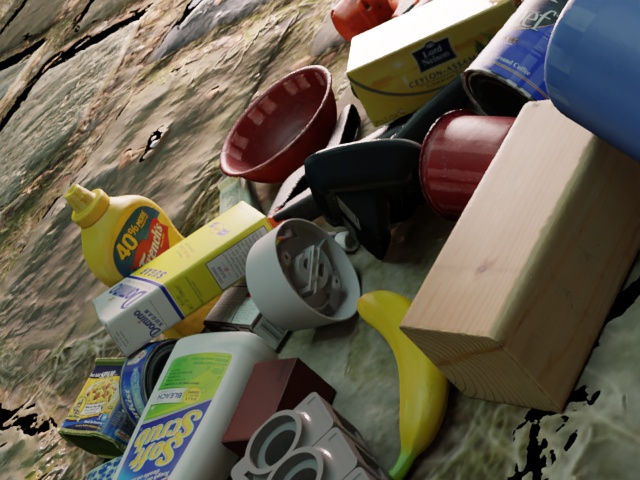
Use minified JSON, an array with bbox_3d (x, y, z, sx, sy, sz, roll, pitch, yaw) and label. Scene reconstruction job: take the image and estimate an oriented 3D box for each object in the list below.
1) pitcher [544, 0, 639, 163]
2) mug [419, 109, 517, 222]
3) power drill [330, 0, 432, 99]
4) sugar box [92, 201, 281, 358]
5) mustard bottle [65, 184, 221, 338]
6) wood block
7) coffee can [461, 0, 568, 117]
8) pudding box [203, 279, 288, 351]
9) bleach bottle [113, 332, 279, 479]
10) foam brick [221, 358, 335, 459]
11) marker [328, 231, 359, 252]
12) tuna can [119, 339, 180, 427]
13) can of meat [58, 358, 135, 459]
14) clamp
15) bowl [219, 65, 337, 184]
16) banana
[{"bbox_3d":[0.258,-0.077,0.618,0.145,0.149,0.243,-51,48,0],"label":"pitcher"},{"bbox_3d":[0.138,-0.045,0.848,0.082,0.093,0.117,10,90,51],"label":"mug"},{"bbox_3d":[0.080,-0.240,1.192,0.184,0.057,0.188,-42,31,-1],"label":"power drill"},{"bbox_3d":[-0.125,0.033,0.997,0.176,0.048,0.093,-32,19,-10],"label":"sugar box"},{"bbox_3d":[-0.179,0.012,1.064,0.058,0.191,0.096,-8,46,48],"label":"mustard bottle"},{"bbox_3d":[0.155,0.005,0.747,0.091,0.090,0.206,2,53,52],"label":"wood block"},{"bbox_3d":[0.200,-0.157,0.881,0.140,0.102,0.103,-50,29,-7],"label":"coffee can"},{"bbox_3d":[-0.048,0.048,1.009,0.090,0.039,0.113,-1,48,55],"label":"pudding box"},{"bbox_3d":[-0.117,0.190,0.861,0.103,0.068,0.250,-7,43,31],"label":"bleach bottle"},{"bbox_3d":[-0.032,0.141,0.855,0.053,0.051,0.078,-13,42,43],"label":"foam brick"},{"bbox_3d":[-0.007,0.001,1.034,0.121,0.020,0.020,0,52,53],"label":"marker"},{"bbox_3d":[-0.138,0.133,0.968,0.034,0.086,0.086,-15,41,40],"label":"tuna can"},{"bbox_3d":[-0.198,0.164,1.036,0.102,0.057,0.084,-8,48,49],"label":"can of meat"},{"bbox_3d":[0.019,-0.077,1.058,0.209,0.036,0.165,-42,24,-19],"label":"clamp"},{"bbox_3d":[-0.035,-0.116,1.182,0.162,0.055,0.162,-32,32,22],"label":"bowl"},{"bbox_3d":[0.063,0.089,0.811,0.070,0.037,0.198,-34,31,18],"label":"banana"}]
